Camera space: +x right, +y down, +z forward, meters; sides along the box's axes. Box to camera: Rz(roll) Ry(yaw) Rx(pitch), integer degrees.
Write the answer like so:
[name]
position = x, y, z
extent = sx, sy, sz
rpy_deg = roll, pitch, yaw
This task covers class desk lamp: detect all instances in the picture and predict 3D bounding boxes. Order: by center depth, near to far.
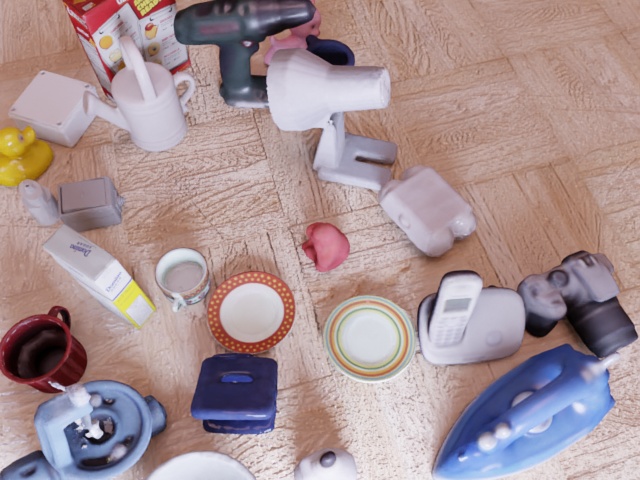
[desk lamp]
position = 0.026, -0.193, 0.891
extent = 0.203, 0.213, 0.118
rpy_deg = 11, 62, 6

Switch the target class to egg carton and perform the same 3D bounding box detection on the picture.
[egg carton]
position = 0.165, -0.047, 0.894
extent = 0.107, 0.069, 0.150
rpy_deg = -34, 66, -17

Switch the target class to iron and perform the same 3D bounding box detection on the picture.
[iron]
position = 0.255, 0.218, 0.708
extent = 0.259, 0.141, 0.118
rpy_deg = -28, 65, -15

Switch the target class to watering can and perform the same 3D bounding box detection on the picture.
[watering can]
position = -0.289, -0.236, 0.924
extent = 0.100, 0.194, 0.173
rpy_deg = 38, 67, 19

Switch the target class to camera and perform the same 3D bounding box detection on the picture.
[camera]
position = 0.367, 0.095, 0.800
extent = 0.143, 0.101, 0.136
rpy_deg = -21, 63, -11

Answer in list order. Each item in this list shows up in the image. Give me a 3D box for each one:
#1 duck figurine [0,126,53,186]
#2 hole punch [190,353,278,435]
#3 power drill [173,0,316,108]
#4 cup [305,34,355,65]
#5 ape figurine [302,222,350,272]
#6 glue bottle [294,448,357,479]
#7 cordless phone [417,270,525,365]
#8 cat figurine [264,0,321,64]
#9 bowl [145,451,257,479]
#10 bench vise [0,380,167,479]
[duck figurine]
position = -0.499, -0.144, 0.933
extent = 0.077, 0.086, 0.105
rpy_deg = 41, 68, 20
[hole punch]
position = -0.110, 0.195, 0.746
extent = 0.108, 0.091, 0.101
rpy_deg = 0, 61, 0
[power drill]
position = -0.120, -0.321, 0.964
extent = 0.229, 0.208, 0.075
rpy_deg = 2, 61, 1
[cup]
position = 0.007, -0.300, 1.018
extent = 0.092, 0.095, 0.117
rpy_deg = -27, 65, -14
[ape figurine]
position = 0.008, 0.003, 0.852
extent = 0.076, 0.092, 0.078
rpy_deg = 4, 61, 2
[glue bottle]
position = 0.007, 0.264, 0.662
extent = 0.078, 0.173, 0.037
rpy_deg = -11, 61, -6
[cordless phone]
position = 0.207, 0.093, 0.751
extent = 0.147, 0.185, 0.094
rpy_deg = -7, 61, -4
[cat figurine]
position = -0.045, -0.381, 1.049
extent = 0.128, 0.118, 0.067
rpy_deg = -38, 68, -19
[bowl]
position = -0.139, 0.340, 0.675
extent = 0.167, 0.075, 0.167
rpy_deg = 0, 61, 0
[bench vise]
position = -0.284, 0.240, 0.646
extent = 0.121, 0.220, 0.208
rpy_deg = 34, 66, 17
